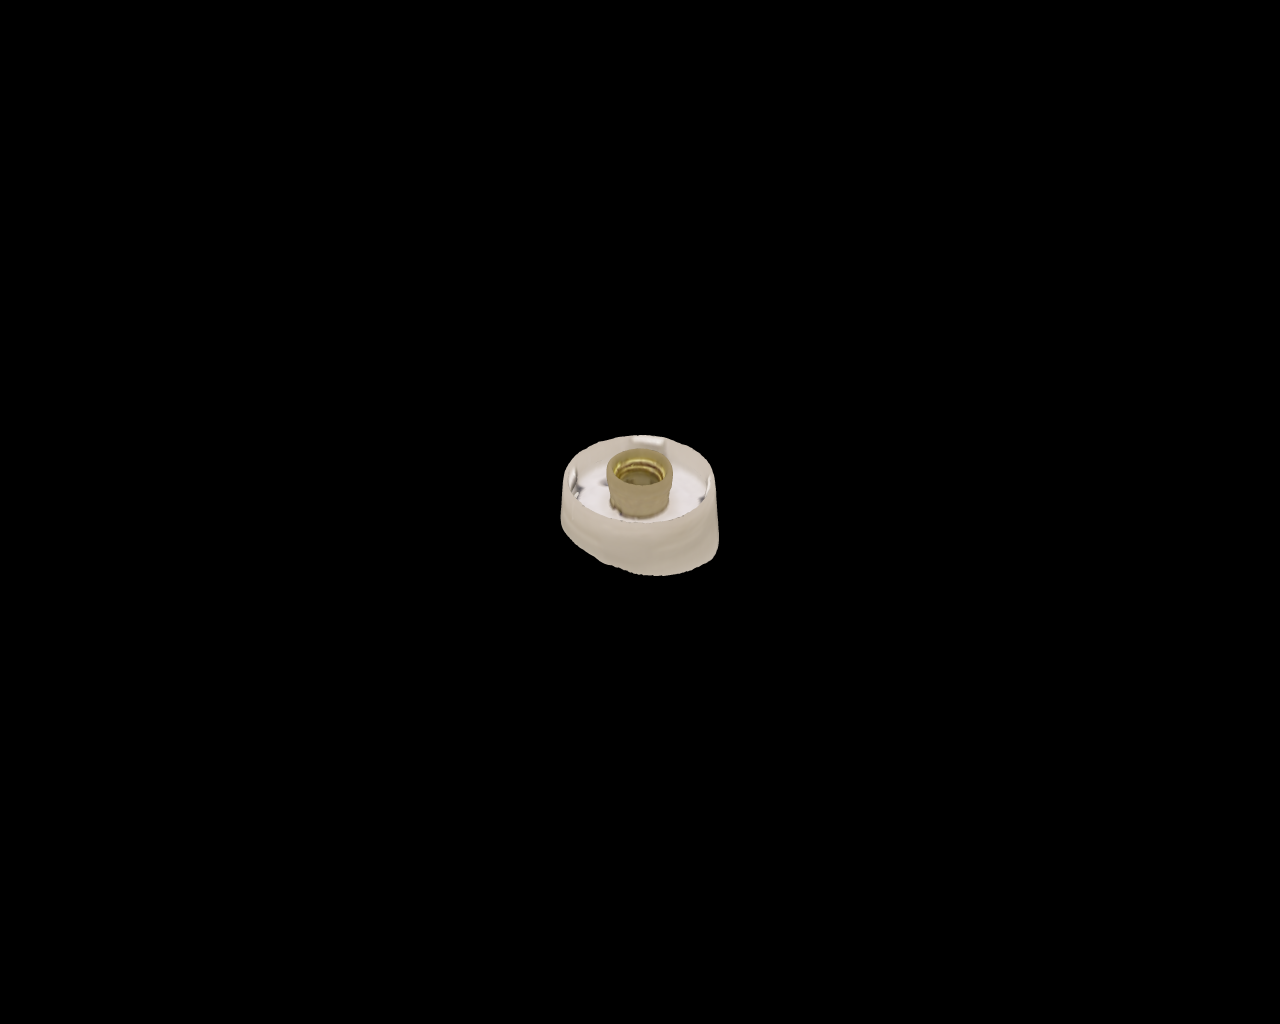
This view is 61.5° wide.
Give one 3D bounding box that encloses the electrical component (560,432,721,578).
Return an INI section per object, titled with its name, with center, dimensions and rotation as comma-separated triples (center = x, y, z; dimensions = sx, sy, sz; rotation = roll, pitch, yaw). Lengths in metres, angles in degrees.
[electrical component]
center = 0.001, -0.003, 0.650
dimensions = 0.099, 0.064, 0.099
rotation = 0, 38, 0
